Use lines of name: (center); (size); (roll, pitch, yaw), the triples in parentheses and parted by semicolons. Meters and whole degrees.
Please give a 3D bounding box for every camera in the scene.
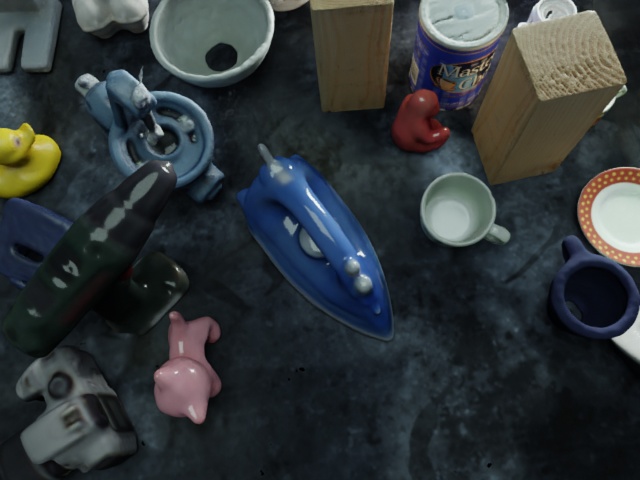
camera: (-0.298, 0.209, 0.629); (0.137, 0.101, 0.143); (-33, 74, -7)

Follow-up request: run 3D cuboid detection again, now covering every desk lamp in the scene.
desk lamp: (-0.433, -0.366, 0.756); (0.118, 0.213, 0.203); (-2, 73, 2)

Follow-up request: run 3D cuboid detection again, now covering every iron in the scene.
iron: (0.006, 0.002, 0.658); (0.119, 0.141, 0.258); (-37, 75, -8)

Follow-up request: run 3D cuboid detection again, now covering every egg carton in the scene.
egg carton: (-0.301, -0.367, 0.825); (0.107, 0.069, 0.150); (-10, 72, 0)

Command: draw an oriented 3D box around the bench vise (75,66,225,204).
bench vise: (-0.223, -0.135, 0.670); (0.207, 0.220, 0.121); (19, 75, 9)

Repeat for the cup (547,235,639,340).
cup: (0.291, 0.060, 0.650); (0.091, 0.095, 0.117); (-15, 73, -2)

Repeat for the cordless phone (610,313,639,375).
cordless phone: (0.404, 0.087, 0.589); (0.147, 0.185, 0.094); (-32, 74, -7)

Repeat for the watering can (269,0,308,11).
watering can: (-0.061, -0.417, 0.764); (0.101, 0.194, 0.173); (-16, 72, -2)

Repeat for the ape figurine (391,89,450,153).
ape figurine: (0.128, -0.157, 0.727); (0.076, 0.092, 0.078); (-16, 72, -2)

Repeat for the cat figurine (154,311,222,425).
cat figurine: (-0.151, 0.141, 0.634); (0.067, 0.118, 0.128); (-8, 72, 0)

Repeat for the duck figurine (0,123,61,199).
duck figurine: (-0.399, -0.107, 0.740); (0.077, 0.086, 0.105); (42, 79, 14)

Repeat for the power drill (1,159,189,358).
power drill: (-0.219, 0.033, 0.624); (0.075, 0.208, 0.230); (39, 78, 14)

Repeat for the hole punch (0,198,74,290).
hole punch: (-0.338, 0.015, 0.697); (0.108, 0.091, 0.101); (22, 75, 9)

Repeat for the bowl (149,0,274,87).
bowl: (-0.141, -0.272, 0.785); (0.167, 0.075, 0.167); (-1, 73, 3)
